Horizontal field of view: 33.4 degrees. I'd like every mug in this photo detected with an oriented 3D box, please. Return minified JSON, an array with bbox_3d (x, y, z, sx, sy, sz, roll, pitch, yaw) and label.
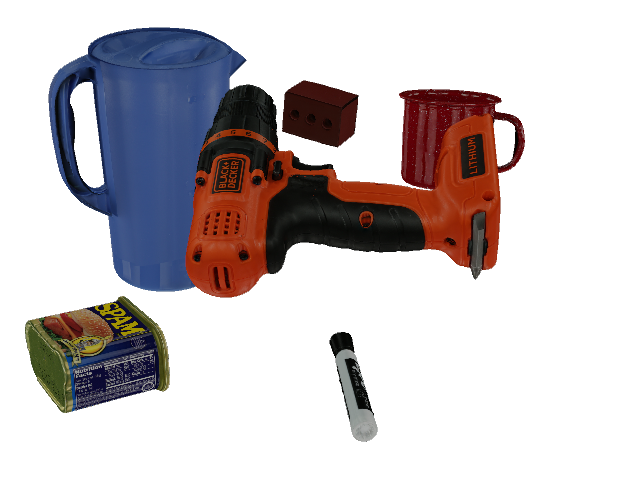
[{"bbox_3d":[0.128,-0.092,0.979,0.117,0.081,0.093,6,16,13],"label":"mug"}]

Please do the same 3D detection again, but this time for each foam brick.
[{"bbox_3d":[-0.001,-0.152,1.278,0.078,0.053,0.051,18,32,21],"label":"foam brick"}]

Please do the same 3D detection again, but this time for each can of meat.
[{"bbox_3d":[-0.180,0.090,0.850,0.083,0.057,0.102,-12,23,-29],"label":"can of meat"}]

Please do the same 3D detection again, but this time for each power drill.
[{"bbox_3d":[0.014,-0.039,0.665,0.187,0.057,0.184,-2,43,5],"label":"power drill"}]

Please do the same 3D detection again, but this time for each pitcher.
[{"bbox_3d":[-0.162,-0.075,1.032,0.149,0.243,0.144,10,27,15],"label":"pitcher"}]

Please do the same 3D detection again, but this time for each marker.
[{"bbox_3d":[0.024,0.109,0.822,0.020,0.020,0.121,0,30,-9],"label":"marker"}]
